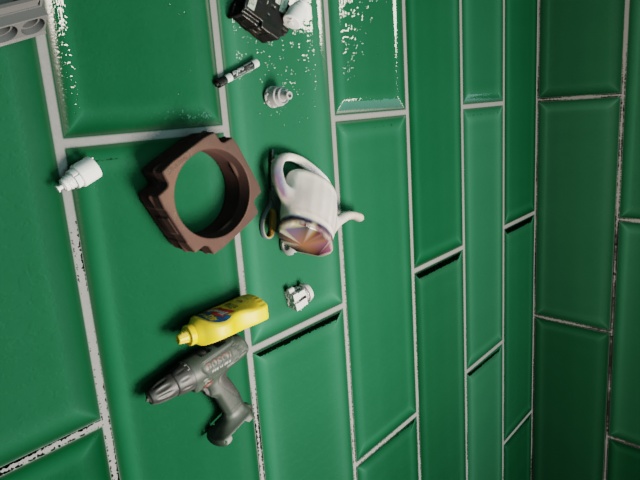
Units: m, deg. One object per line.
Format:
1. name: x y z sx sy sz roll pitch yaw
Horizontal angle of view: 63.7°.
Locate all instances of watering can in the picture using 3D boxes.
1. watering can: 0.004 -0.061 1.206 0.343 0.103 0.229 36 47 -40
